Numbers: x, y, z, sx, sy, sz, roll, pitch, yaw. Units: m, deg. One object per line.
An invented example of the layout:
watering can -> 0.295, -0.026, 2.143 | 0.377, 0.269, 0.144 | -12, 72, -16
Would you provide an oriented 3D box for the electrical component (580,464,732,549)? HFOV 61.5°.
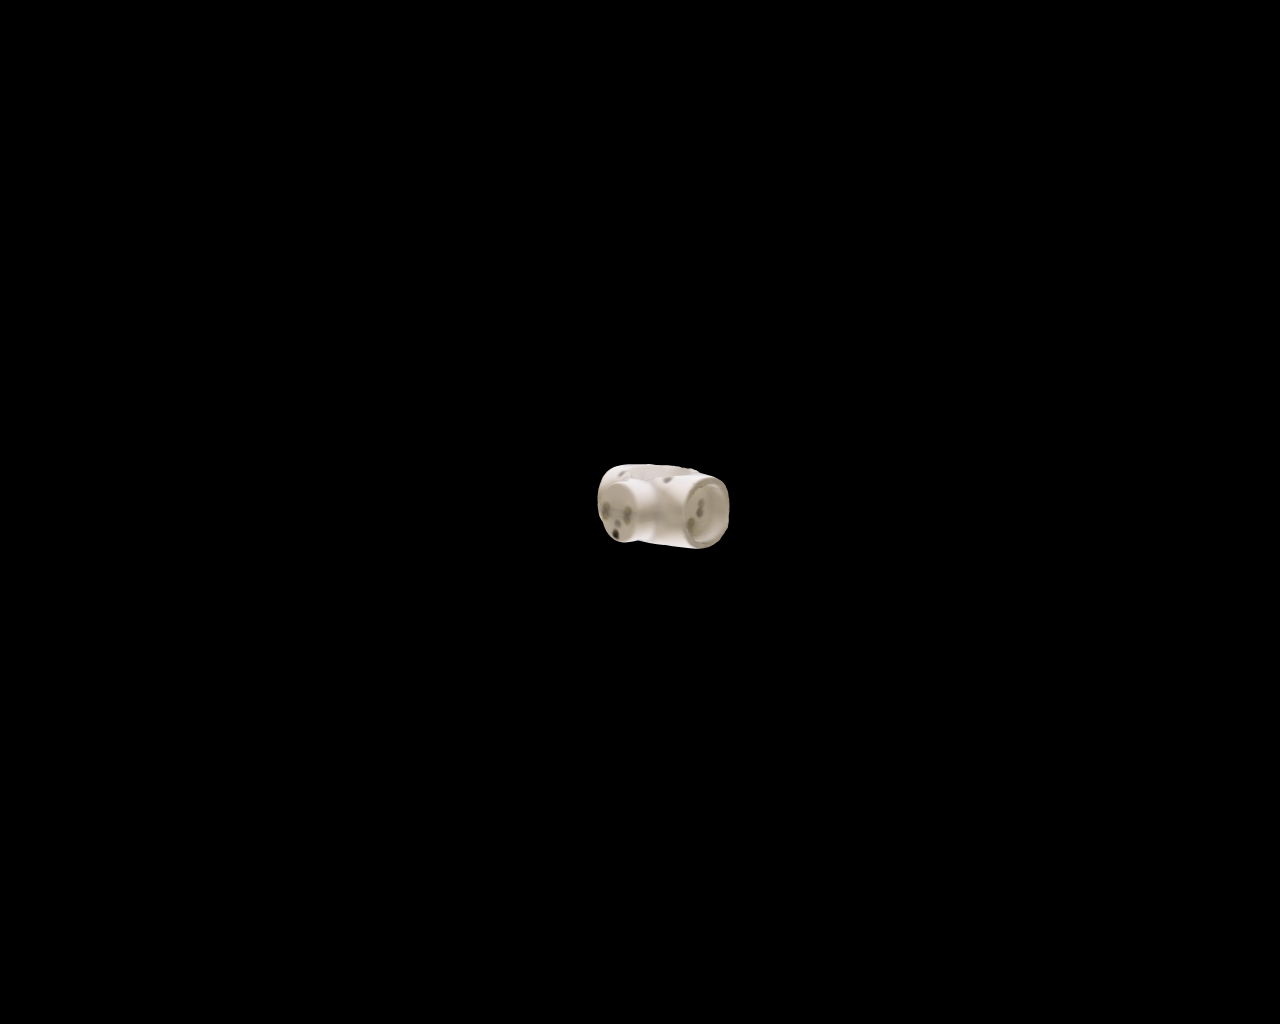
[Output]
electrical component -> 0.001, -0.003, 0.650 | 0.079, 0.044, 0.077 | -10, 15, -42
